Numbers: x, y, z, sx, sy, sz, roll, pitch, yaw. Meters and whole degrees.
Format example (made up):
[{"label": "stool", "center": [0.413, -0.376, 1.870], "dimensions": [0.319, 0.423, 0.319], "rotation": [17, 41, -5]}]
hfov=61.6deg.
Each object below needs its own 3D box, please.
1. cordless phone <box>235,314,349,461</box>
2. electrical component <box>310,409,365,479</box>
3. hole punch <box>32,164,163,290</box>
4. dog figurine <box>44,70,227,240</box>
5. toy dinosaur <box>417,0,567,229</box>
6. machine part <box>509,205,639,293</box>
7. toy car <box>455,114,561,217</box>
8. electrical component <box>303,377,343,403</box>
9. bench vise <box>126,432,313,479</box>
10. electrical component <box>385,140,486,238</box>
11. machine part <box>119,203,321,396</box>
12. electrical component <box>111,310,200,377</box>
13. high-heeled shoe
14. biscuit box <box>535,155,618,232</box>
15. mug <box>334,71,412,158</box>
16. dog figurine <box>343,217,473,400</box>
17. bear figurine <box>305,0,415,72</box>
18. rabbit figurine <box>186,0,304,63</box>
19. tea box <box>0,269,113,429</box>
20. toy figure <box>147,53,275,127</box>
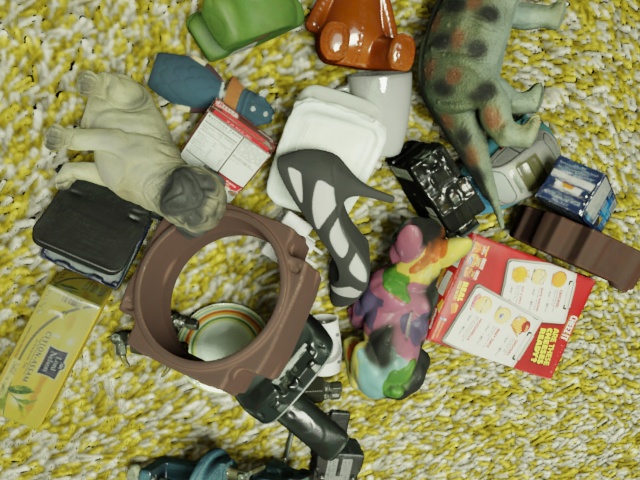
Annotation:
[{"label": "cordless phone", "center": [-0.016, 0.191, 0.699], "dimensions": [0.184, 0.089, 0.146], "rotation": [41, 90, -3]}, {"label": "electrical component", "center": [0.026, 0.316, 0.794], "dimensions": [0.075, 0.048, 0.119], "rotation": [12, 100, -14]}, {"label": "hole punch", "center": [-0.273, -0.010, 0.659], "dimensions": [0.142, 0.092, 0.116], "rotation": [25, 60, -8]}, {"label": "dog figurine", "center": [-0.183, -0.101, 0.616], "dimensions": [0.191, 0.121, 0.172], "rotation": [19, 68, -6]}, {"label": "toy dinosaur", "center": [0.187, -0.230, 0.654], "dimensions": [0.192, 0.131, 0.404], "rotation": [15, 95, 19]}, {"label": "machine part", "center": [0.352, 0.010, 0.740], "dimensions": [0.179, 0.179, 0.056], "rotation": [23, 99, -15]}, {"label": "toy car", "center": [0.267, -0.101, 0.734], "dimensions": [0.162, 0.103, 0.109], "rotation": [-34, 104, -5]}, {"label": "electrical component", "center": [-0.016, 0.215, 0.761], "dimensions": [0.094, 0.063, 0.021], "rotation": [-2, 58, -4]}, {"label": "bench vise", "center": [-0.138, 0.326, 0.717], "dimensions": [0.241, 0.223, 0.128], "rotation": [4, 96, 18]}, {"label": "electrical component", "center": [0.154, -0.065, 0.711], "dimensions": [0.058, 0.115, 0.134], "rotation": [-37, 108, 1]}, {"label": "machine part", "center": [-0.116, 0.062, 0.633], "dimensions": [0.201, 0.087, 0.201], "rotation": [20, 79, 18]}, {"label": "electrical component", "center": [-0.216, 0.129, 0.698], "dimensions": [0.102, 0.045, 0.078], "rotation": [16, 95, 8]}, {"label": "high-heeled shoe", "center": [-0.001, -0.002, 0.676], "dimensions": [0.145, 0.086, 0.248], "rotation": [14, 132, -4]}, {"label": "biscuit box", "center": [0.350, -0.054, 0.721], "dimensions": [0.202, 0.063, 0.059], "rotation": [12, 107, -57]}, {"label": "mug", "center": [0.067, -0.160, 0.695], "dimensions": [0.110, 0.081, 0.107], "rotation": [-9, 110, -8]}, {"label": "dog figurine", "center": [0.109, 0.078, 0.678], "dimensions": [0.108, 0.192, 0.219], "rotation": [14, 135, -7]}, {"label": "bear figurine", "center": [0.055, -0.305, 0.641], "dimensions": [0.120, 0.132, 0.195], "rotation": [7, 105, -16]}, {"label": "rabbit figurine", "center": [-0.092, -0.314, 0.611], "dimensions": [0.159, 0.121, 0.170], "rotation": [-27, 106, -12]}, {"label": "tea box", "center": [-0.327, 0.127, 0.661], "dimensions": [0.068, 0.098, 0.169], "rotation": [27, 96, -14]}, {"label": "toy figure", "center": [-0.130, -0.180, 0.661], "dimensions": [0.154, 0.058, 0.064], "rotation": [19, 125, -18]}]
